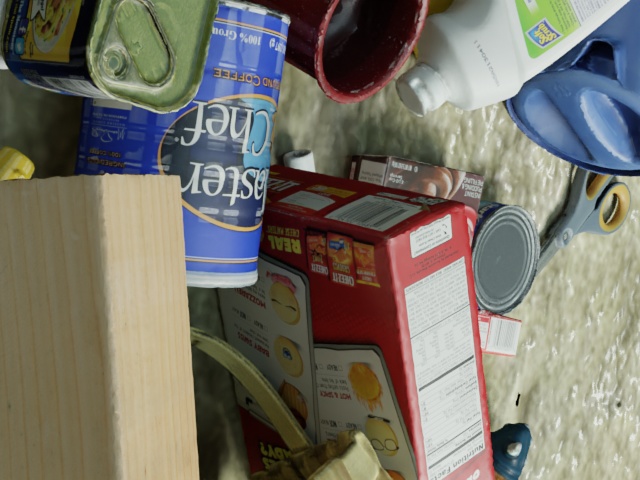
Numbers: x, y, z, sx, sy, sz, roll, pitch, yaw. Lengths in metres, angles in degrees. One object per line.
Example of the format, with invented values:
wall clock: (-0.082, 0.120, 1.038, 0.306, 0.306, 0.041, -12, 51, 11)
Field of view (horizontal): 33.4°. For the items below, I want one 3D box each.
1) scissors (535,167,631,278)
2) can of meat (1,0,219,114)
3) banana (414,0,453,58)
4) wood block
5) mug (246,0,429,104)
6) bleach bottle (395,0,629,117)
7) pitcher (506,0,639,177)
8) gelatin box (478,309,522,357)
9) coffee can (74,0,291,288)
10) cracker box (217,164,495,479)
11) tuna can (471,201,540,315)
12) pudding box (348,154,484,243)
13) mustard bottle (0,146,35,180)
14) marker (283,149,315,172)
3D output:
scissors: (0.215, 0.001, 0.909, 0.096, 0.016, 0.201, 46, 68, -40)
can of meat: (-0.091, -0.110, 0.463, 0.057, 0.084, 0.102, 13, 90, -45)
banana: (0.080, -0.186, 0.726, 0.069, 0.037, 0.198, -38, 125, -49)
wood block: (-0.106, 0.077, 0.444, 0.090, 0.091, 0.206, -14, 101, -78)
mug: (0.005, -0.130, 0.622, 0.093, 0.082, 0.117, -43, 147, -19)
bleach bottle: (0.145, -0.174, 0.702, 0.250, 0.068, 0.102, -40, 110, -14)
pitcher: (0.252, -0.175, 0.837, 0.145, 0.149, 0.242, 35, 71, -20)
gelatin box: (0.088, 0.058, 0.758, 0.089, 0.073, 0.030, 13, 88, -44)
coffee can: (-0.075, -0.053, 0.557, 0.102, 0.103, 0.140, 3, 96, -44)
cracker box: (0.018, 0.072, 0.631, 0.071, 0.164, 0.214, -24, 115, -36)
tuna can: (0.130, 0.013, 0.816, 0.085, 0.034, 0.086, -11, 107, -42)
pudding box: (0.063, -0.009, 0.743, 0.113, 0.039, 0.090, 7, 95, -44)
mustard bottle: (-0.194, 0.037, 0.493, 0.191, 0.058, 0.096, -59, 141, -18)
marker: (-0.005, 0.001, 0.695, 0.020, 0.020, 0.121, -27, 116, -37)
